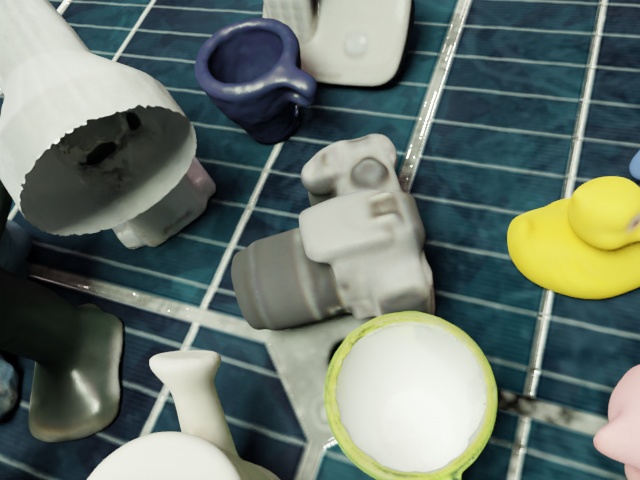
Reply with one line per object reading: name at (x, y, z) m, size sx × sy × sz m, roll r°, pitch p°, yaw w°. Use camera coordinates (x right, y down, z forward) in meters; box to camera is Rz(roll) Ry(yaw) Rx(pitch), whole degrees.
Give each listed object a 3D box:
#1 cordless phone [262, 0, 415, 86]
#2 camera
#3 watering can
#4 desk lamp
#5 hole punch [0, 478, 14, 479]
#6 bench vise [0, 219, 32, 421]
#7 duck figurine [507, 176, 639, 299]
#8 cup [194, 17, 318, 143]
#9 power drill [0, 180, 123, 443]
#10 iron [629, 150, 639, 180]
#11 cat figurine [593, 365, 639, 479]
cordless phone at (0.005, -0.228, 0.498) m, size 0.147 × 0.185 × 0.094 m, roll 11°, pitch 64°, yaw 20°
camera at (0.004, 0.001, 0.416) m, size 0.136 × 0.101 × 0.143 m, roll -16°, pitch 58°, yaw 5°
watering can at (-0.081, 0.146, 0.299) m, size 0.101 × 0.194 × 0.172 m, roll -21°, pitch 58°, yaw 2°
desk lamp at (-0.168, -0.078, 0.439) m, size 0.118 × 0.214 × 0.202 m, roll -36°, pitch 59°, yaw -7°
hole punch at (-0.252, 0.206, 0.368) m, size 0.101 × 0.091 × 0.108 m, roll -9°, pitch 59°, yaw 9°
bench vise at (-0.290, 0.035, 0.400) m, size 0.121 × 0.220 × 0.207 m, roll -24°, pitch 58°, yaw 0°
duck figurine at (0.182, -0.009, 0.387) m, size 0.104 × 0.086 × 0.077 m, roll 3°, pitch 62°, yaw 16°
cup at (-0.042, -0.127, 0.505) m, size 0.117 × 0.095 × 0.092 m, roll 28°, pitch 71°, yaw 26°
power drill at (-0.214, 0.063, 0.372) m, size 0.075 × 0.209 × 0.229 m, roll -14°, pitch 58°, yaw 6°
iron at (0.341, -0.113, 0.374) m, size 0.258 × 0.142 × 0.118 m, roll -36°, pitch 59°, yaw -8°
cat figurine at (0.207, 0.100, 0.298) m, size 0.127 × 0.118 × 0.067 m, roll 5°, pitch 62°, yaw 17°
